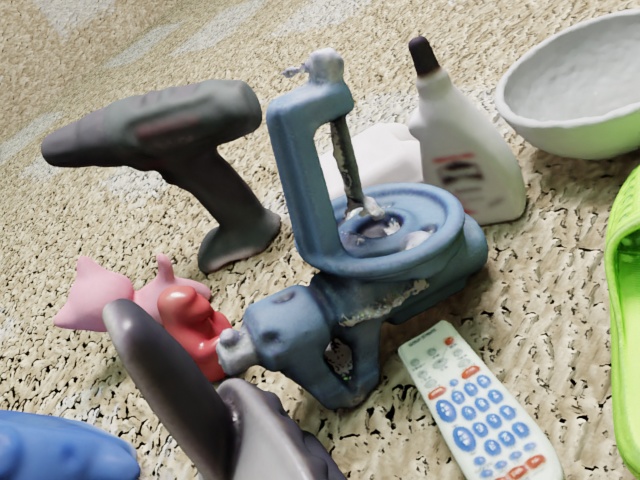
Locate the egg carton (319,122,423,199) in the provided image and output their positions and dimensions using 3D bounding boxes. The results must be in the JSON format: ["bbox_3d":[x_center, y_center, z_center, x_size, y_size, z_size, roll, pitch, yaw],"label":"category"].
[{"bbox_3d":[0.043,-0.053,0.565,0.150,0.070,0.107,-30,33,5],"label":"egg carton"}]

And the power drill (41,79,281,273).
[{"bbox_3d":[-0.146,-0.067,0.614,0.229,0.209,0.075,-22,35,16],"label":"power drill"}]

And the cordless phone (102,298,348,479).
[{"bbox_3d":[-0.057,0.122,0.319,0.094,0.185,0.147,-42,34,-13],"label":"cordless phone"}]

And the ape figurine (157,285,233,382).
[{"bbox_3d":[-0.107,0.077,0.504,0.076,0.092,0.077,-29,34,7],"label":"ape figurine"}]

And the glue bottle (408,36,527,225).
[{"bbox_3d":[0.106,-0.084,0.457,0.078,0.174,0.037,-10,40,31],"label":"glue bottle"}]

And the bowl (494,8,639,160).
[{"bbox_3d":[0.239,-0.119,0.481,0.167,0.075,0.167,-22,35,17],"label":"bowl"}]

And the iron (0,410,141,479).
[{"bbox_3d":[-0.268,0.173,0.469,0.257,0.142,0.119,2,47,41],"label":"iron"}]

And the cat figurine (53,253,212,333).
[{"bbox_3d":[-0.192,0.058,0.575,0.127,0.118,0.067,-28,34,8],"label":"cat figurine"}]

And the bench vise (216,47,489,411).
[{"bbox_3d":[0.011,0.003,0.382,0.121,0.220,0.208,12,54,47],"label":"bench vise"}]
